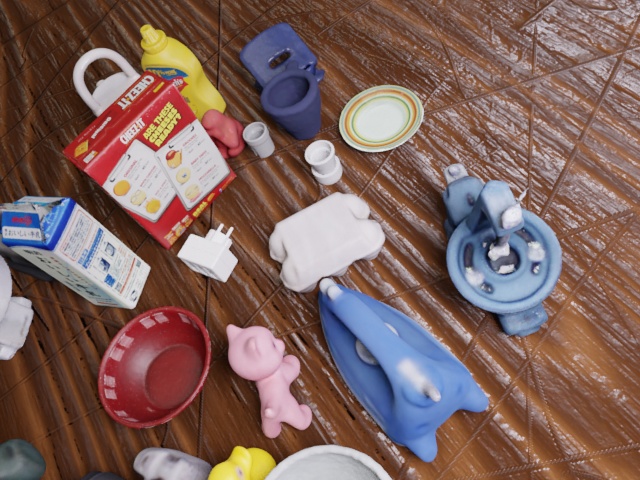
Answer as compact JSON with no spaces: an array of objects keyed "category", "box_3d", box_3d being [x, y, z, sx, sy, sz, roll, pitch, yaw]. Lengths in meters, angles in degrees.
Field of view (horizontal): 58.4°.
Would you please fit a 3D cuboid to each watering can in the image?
[{"category":"watering can","box_3d":[-0.320,-0.229,0.944,0.172,0.194,0.101,12,65,24]}]

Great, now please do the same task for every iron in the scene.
[{"category":"iron","box_3d":[0.060,0.113,0.646,0.119,0.142,0.257,-42,57,-8]}]

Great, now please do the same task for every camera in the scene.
[{"category":"camera","box_3d":[-0.218,0.300,0.654,0.136,0.101,0.143,13,66,25]}]

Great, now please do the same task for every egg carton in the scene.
[{"category":"egg carton","box_3d":[0.007,0.003,0.773,0.150,0.069,0.107,-29,56,1]}]

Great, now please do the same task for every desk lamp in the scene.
[{"category":"desk lamp","box_3d":[-0.510,0.094,0.805,0.202,0.214,0.118,-3,60,17]}]

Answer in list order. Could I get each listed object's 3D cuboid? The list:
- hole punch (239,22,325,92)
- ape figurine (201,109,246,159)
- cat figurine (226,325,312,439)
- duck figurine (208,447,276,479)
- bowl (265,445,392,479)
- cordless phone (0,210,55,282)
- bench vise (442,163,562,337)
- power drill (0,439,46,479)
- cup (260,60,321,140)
[{"category":"hole punch","box_3d":[-0.063,-0.294,0.958,0.109,0.091,0.100,-39,56,-6]},{"category":"ape figurine","box_3d":[-0.161,-0.174,0.920,0.076,0.092,0.077,-45,57,-10]},{"category":"cat figurine","box_3d":[-0.067,0.158,0.677,0.067,0.118,0.127,-23,56,5]},{"category":"duck figurine","box_3d":[-0.097,0.279,0.635,0.077,0.086,0.105,15,66,26]},{"category":"bowl","box_3d":[0.013,0.304,0.590,0.167,0.075,0.167,-8,58,14]},{"category":"cordless phone","box_3d":[-0.482,-0.022,0.881,0.147,0.185,0.094,10,64,24]},{"category":"bench vise","box_3d":[0.176,-0.012,0.634,0.121,0.220,0.206,-37,56,-5]},{"category":"power drill","box_3d":[-0.369,0.330,0.622,0.075,0.209,0.230,32,74,31]},{"category":"cup","box_3d":[-0.035,-0.214,0.899,0.091,0.095,0.118,-7,59,15]}]
